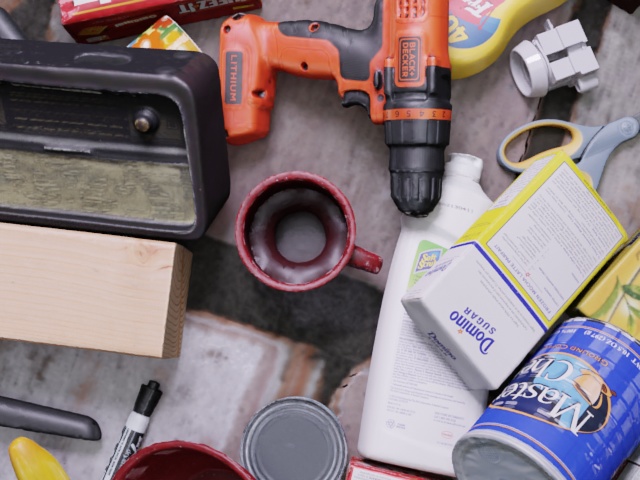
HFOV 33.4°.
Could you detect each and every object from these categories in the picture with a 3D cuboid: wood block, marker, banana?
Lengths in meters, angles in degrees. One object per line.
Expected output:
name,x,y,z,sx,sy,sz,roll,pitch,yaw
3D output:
wood block,-0.214,0.038,0.852,0.206,0.090,0.091,6,85,3
marker,-0.159,0.172,0.871,0.020,0.020,0.121,23,86,5
banana,-0.211,0.251,0.842,0.037,0.069,0.198,3,93,46

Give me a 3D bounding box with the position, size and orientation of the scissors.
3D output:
scissors,0.248,-0.071,0.878,0.202,0.016,0.096,-9,86,2

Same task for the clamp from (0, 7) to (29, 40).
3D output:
clamp,-0.231,-0.127,0.894,0.171,0.039,0.120,13,95,4

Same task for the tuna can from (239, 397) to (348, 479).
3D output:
tuna can,-0.020,0.169,0.857,0.086,0.034,0.086,0,84,3

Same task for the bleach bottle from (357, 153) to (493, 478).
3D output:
bleach bottle,0.101,0.056,0.850,0.102,0.068,0.251,13,82,-3

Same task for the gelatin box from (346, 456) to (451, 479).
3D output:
gelatin box,0.064,0.194,0.831,0.089,0.073,0.030,12,85,4

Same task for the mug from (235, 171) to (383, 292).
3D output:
mug,-0.006,0.001,0.849,0.117,0.081,0.093,18,85,5

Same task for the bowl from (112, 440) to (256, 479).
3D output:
bowl,-0.089,0.229,0.828,0.162,0.055,0.162,2,96,25

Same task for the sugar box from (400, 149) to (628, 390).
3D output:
sugar box,0.150,0.022,0.816,0.176,0.048,0.093,-43,99,-19

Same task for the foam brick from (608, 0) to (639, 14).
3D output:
foam brick,0.255,-0.228,0.862,0.053,0.078,0.051,35,85,5

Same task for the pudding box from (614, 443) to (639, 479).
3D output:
pudding box,0.255,0.173,0.804,0.039,0.113,0.090,35,87,6

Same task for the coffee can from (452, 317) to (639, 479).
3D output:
coffee can,0.178,0.139,0.788,0.103,0.103,0.140,45,56,6

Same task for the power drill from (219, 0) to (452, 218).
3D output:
power drill,0.013,-0.112,0.844,0.188,0.057,0.184,2,91,20

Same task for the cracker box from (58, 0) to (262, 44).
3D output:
cracker box,-0.149,-0.288,0.890,0.164,0.072,0.214,-12,84,2

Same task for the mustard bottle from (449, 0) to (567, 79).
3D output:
mustard bottle,0.119,-0.189,0.873,0.191,0.058,0.096,-41,72,-1

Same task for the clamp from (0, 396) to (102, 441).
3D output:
clamp,-0.292,0.139,0.871,0.164,0.036,0.210,-37,88,-3
